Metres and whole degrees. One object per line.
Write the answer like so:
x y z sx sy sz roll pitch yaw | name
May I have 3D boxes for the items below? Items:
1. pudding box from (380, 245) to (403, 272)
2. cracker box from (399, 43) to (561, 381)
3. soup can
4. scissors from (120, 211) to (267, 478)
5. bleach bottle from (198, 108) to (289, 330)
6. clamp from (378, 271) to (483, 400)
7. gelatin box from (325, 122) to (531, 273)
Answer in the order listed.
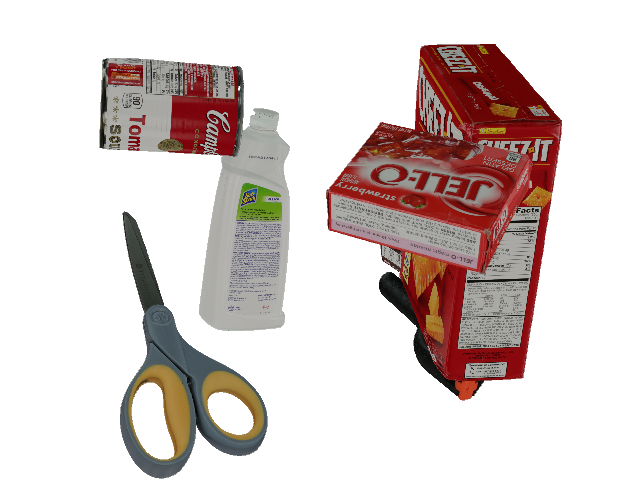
0.160 0.016 1.608 0.113 0.039 0.090 -19 28 -23 | pudding box
0.114 -0.024 0.823 0.072 0.214 0.164 -3 29 -8 | cracker box
-0.111 -0.099 0.792 0.102 0.068 0.068 2 0 -12 | soup can
-0.082 0.060 0.668 0.096 0.202 0.016 10 -46 -15 | scissors
-0.074 -0.024 1.215 0.102 0.251 0.068 -1 20 -32 | bleach bottle
0.133 0.082 1.017 0.120 0.039 0.171 -9 39 -10 | clamp
0.058 -0.025 0.561 0.089 0.030 0.073 15 41 20 | gelatin box
